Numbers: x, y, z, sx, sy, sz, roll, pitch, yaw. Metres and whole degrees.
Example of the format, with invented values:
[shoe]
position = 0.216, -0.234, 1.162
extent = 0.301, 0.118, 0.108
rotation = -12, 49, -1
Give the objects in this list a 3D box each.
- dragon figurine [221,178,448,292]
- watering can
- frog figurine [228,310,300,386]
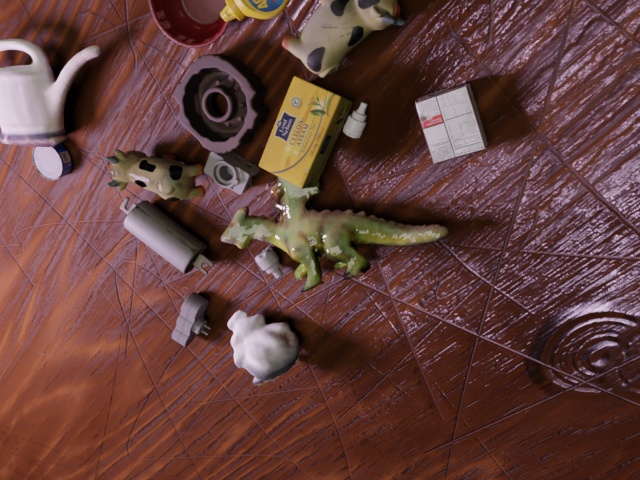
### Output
[dragon figurine]
position = 0.003, -0.048, 0.953
extent = 0.408, 0.123, 0.242
rotation = -21, 94, 18
[watering can]
position = -0.582, -0.301, 1.071
extent = 0.348, 0.106, 0.220
rotation = 6, 113, 20
[frog figurine]
position = -0.124, 0.214, 1.094
extent = 0.138, 0.122, 0.160
rotation = -31, 89, -4
